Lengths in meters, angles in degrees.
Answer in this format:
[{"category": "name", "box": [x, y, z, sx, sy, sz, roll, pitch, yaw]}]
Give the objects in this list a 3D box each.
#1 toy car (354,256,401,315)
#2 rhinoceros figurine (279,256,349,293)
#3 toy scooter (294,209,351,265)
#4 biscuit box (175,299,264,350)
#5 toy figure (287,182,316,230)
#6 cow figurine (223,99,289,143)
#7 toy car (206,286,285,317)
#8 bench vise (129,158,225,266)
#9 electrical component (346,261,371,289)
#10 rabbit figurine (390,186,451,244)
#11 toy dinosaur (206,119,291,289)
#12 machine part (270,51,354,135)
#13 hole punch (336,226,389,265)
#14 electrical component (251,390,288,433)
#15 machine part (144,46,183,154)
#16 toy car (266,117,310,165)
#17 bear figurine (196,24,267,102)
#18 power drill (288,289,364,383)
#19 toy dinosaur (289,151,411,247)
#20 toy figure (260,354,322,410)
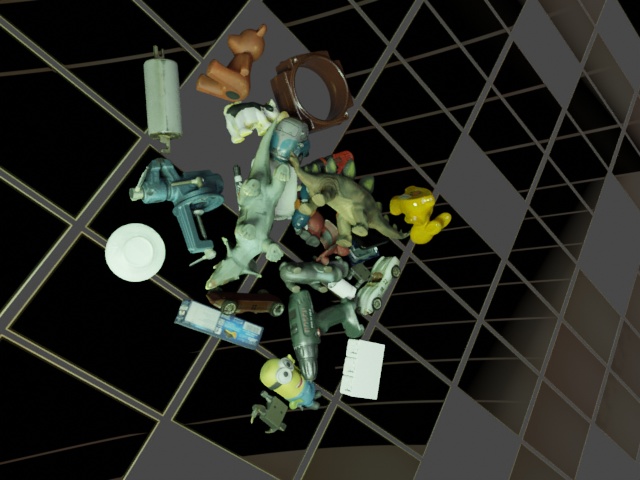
[{"category": "toy car", "box": [0.162, 0.129, 1.535, 0.056, 0.074, 0.202, 48, 62, -26]}, {"category": "rhinoceros figurine", "box": [-0.011, 0.087, 1.406, 0.190, 0.112, 0.073, -3, 105, -22]}, {"category": "toy scooter", "box": [-0.003, -0.004, 1.393, 0.184, 0.075, 0.135, 38, 37, -9]}, {"category": "biscuit box", "box": [-0.234, 0.200, 1.267, 0.202, 0.063, 0.059, 28, 71, -30]}, {"category": "toy figure", "box": [-0.036, -0.095, 1.360, 0.064, 0.057, 0.154, 11, 54, 7]}, {"category": "cow figurine", "box": [-0.161, -0.313, 1.358, 0.167, 0.068, 0.098, -27, 91, -35]}, {"category": "toy car", "box": [-0.178, 0.151, 1.280, 0.202, 0.089, 0.053, 7, 109, -42]}, {"category": "bench vise", "box": [-0.300, -0.067, 1.200, 0.223, 0.129, 0.240, -8, 74, -50]}, {"category": "electrical component", "box": [0.114, 0.091, 1.527, 0.063, 0.021, 0.094, 44, 58, -7]}, {"category": "rabbit figurine", "box": [0.311, -0.066, 1.622, 0.122, 0.163, 0.173, -35, 124, -43]}, {"category": "toy dinosaur", "box": [-0.153, -0.067, 1.263, 0.131, 0.192, 0.404, 17, 80, -24]}, {"category": "machine part", "box": [-0.018, -0.395, 1.448, 0.201, 0.087, 0.200, -24, 99, -35]}, {"category": "hole punch", "box": [0.115, 0.001, 1.513, 0.142, 0.092, 0.116, -18, 56, -30]}, {"category": "electrical component", "box": [-0.125, 0.432, 1.336, 0.102, 0.045, 0.078, 42, 47, -26]}, {"category": "machine part", "box": [-0.355, -0.317, 1.219, 0.079, 0.079, 0.243, -5, 88, -34]}, {"category": "toy car", "box": [-0.071, -0.256, 1.353, 0.109, 0.102, 0.162, 27, 28, 11]}, {"category": "bear figurine", "box": [-0.206, -0.442, 1.306, 0.132, 0.120, 0.196, 18, 75, -28]}, {"category": "power drill", "box": [0.013, 0.238, 1.405, 0.207, 0.086, 0.232, -8, 73, -33]}, {"category": "toy dinosaur", "box": [0.086, -0.090, 1.370, 0.470, 0.105, 0.198, 39, 50, -34]}, {"category": "toy figure", "box": [-0.073, 0.366, 1.352, 0.089, 0.082, 0.180, -34, 122, 13]}]
